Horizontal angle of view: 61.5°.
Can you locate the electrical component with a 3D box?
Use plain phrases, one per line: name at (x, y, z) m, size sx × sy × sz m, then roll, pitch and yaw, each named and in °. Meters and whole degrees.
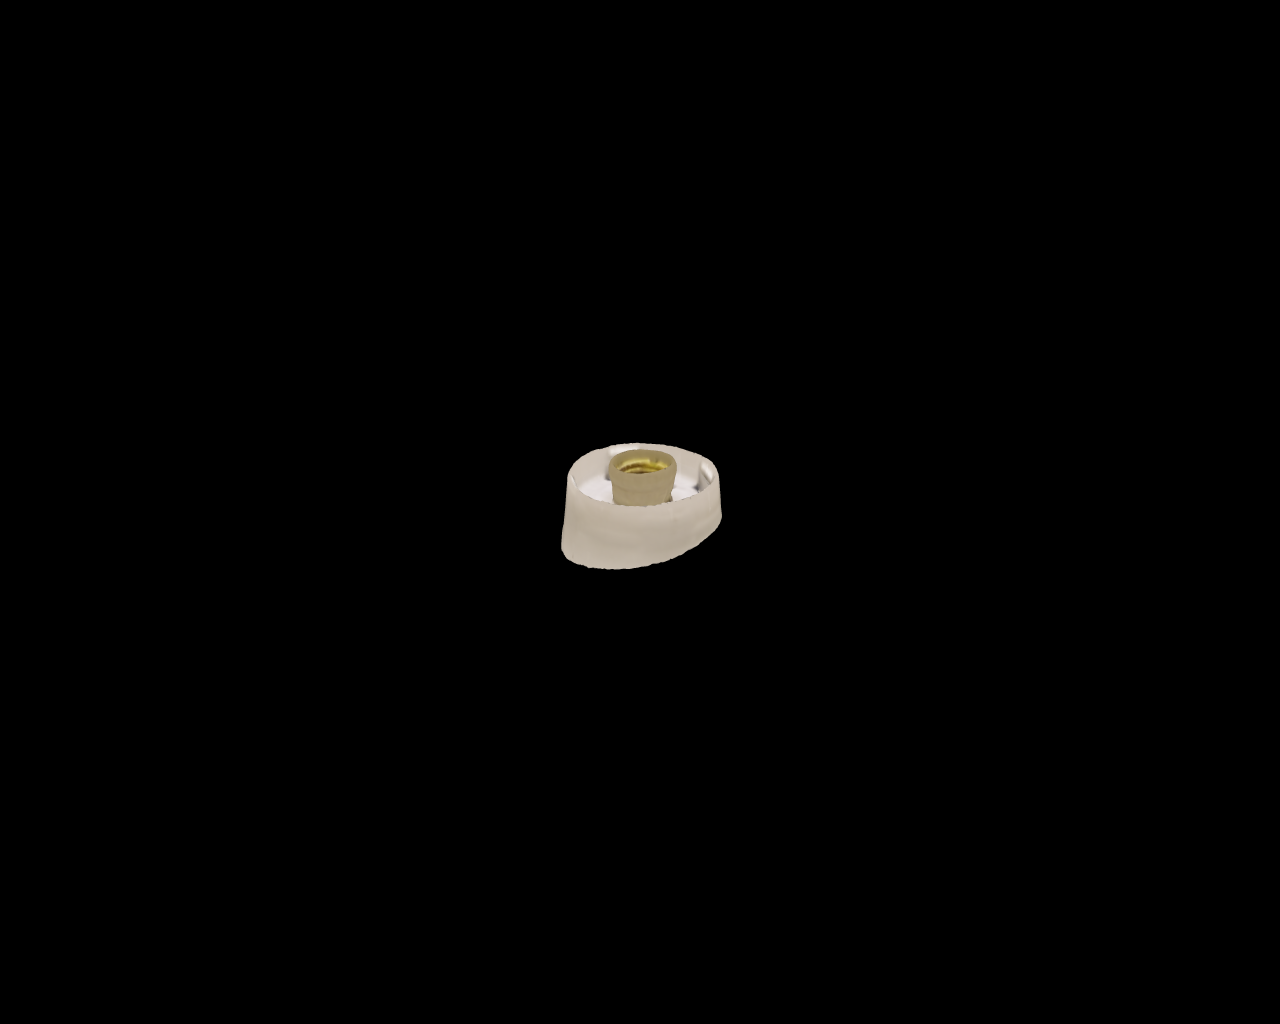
electrical component at (0.001, -0.003, 0.650) m, size 0.099 × 0.064 × 0.099 m, roll 0°, pitch 27°, yaw 0°
